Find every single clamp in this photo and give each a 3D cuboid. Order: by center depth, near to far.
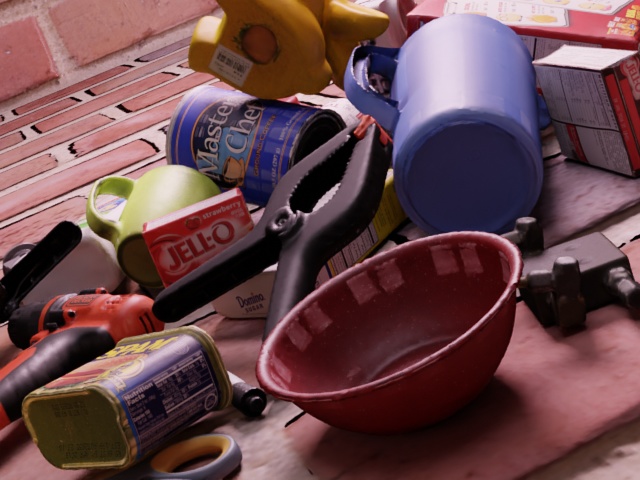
[{"bbox_3d":[-0.026,-0.001,0.752,0.165,0.036,0.210,14,65,48],"label":"clamp"},{"bbox_3d":[-0.280,0.055,0.906,0.172,0.039,0.120,-44,-4,27],"label":"clamp"}]

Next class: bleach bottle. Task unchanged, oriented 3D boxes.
[{"bbox_3d":[-0.217,-0.004,1.074,0.103,0.068,0.250,-24,14,12],"label":"bleach bottle"}]

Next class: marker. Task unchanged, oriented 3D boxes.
[{"bbox_3d":[-0.067,0.093,0.701,0.020,0.020,0.121,-28,20,-22],"label":"marker"}]

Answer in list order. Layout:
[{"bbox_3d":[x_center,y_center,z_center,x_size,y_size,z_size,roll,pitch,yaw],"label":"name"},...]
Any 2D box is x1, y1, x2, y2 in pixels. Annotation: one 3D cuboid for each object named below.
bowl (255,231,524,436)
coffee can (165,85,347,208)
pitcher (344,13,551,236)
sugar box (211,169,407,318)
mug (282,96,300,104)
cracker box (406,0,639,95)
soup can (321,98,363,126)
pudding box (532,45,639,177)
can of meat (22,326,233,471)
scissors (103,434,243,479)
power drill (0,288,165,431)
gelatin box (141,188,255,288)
[{"bbox_3d":[0.047,0.060,0.599,0.162,0.055,0.162,-25,19,9],"label":"bowl"},{"bbox_3d":[-0.058,-0.083,0.995,0.140,0.103,0.102,15,35,29],"label":"coffee can"},{"bbox_3d":[0.107,-0.095,0.867,0.149,0.145,0.242,-21,20,16],"label":"pitcher"},{"bbox_3d":[-0.006,0.001,0.856,0.094,0.048,0.176,-4,28,39],"label":"sugar box"},{"bbox_3d":[-0.060,-0.100,1.142,0.117,0.081,0.093,-26,19,-15],"label":"mug"},{"bbox_3d":[0.208,-0.196,1.038,0.214,0.072,0.164,11,29,19],"label":"cracker box"},{"bbox_3d":[0.009,-0.097,1.082,0.069,0.068,0.102,-10,20,30],"label":"soup can"},{"bbox_3d":[0.219,-0.104,0.837,0.039,0.090,0.114,-25,18,-12],"label":"pudding box"},{"bbox_3d":[-0.119,0.098,0.652,0.102,0.057,0.083,-14,10,42],"label":"can of meat"},{"bbox_3d":[-0.127,0.142,0.633,0.202,0.016,0.096,-3,23,42],"label":"scissors"},{"bbox_3d":[-0.232,0.098,0.805,0.185,0.057,0.187,-8,23,44],"label":"power drill"},{"bbox_3d":[-0.095,0.007,0.889,0.089,0.073,0.030,-21,18,0],"label":"gelatin box"}]
